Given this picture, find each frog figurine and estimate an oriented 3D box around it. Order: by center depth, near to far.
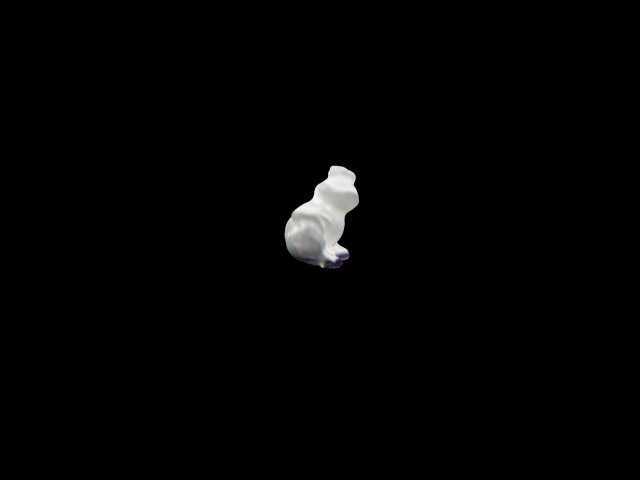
[{"bbox_3d":[0.003,-0.043,0.850,0.123,0.159,0.138,4,8,33],"label":"frog figurine"}]
